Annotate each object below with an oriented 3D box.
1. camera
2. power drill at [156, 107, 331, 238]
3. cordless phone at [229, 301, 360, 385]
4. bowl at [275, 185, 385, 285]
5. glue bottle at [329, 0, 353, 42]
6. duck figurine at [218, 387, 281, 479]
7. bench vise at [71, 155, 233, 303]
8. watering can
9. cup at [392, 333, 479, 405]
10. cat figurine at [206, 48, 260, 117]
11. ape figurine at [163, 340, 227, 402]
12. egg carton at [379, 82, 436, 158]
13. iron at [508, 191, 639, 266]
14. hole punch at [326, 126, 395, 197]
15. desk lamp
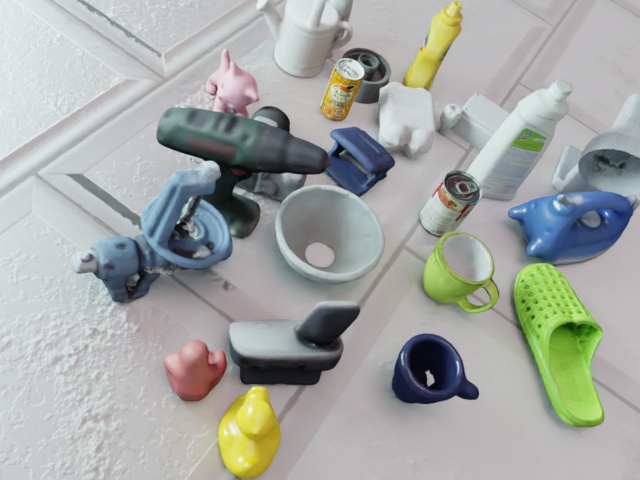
[{"bbox_3d":[-0.078,-0.151,0.919,0.143,0.100,0.137,21,55,-3],"label":"camera"},{"bbox_3d":[-0.115,-0.094,0.805,0.229,0.208,0.075,20,55,-4],"label":"power drill"},{"bbox_3d":[-0.033,0.111,0.715,0.148,0.185,0.094,0,59,-17],"label":"cordless phone"},{"bbox_3d":[0.008,0.003,0.864,0.168,0.074,0.167,8,57,-12],"label":"bowl"},{"bbox_3d":[0.040,-0.453,1.103,0.037,0.173,0.078,34,55,6],"label":"glue bottle"},{"bbox_3d":[-0.080,0.227,0.687,0.077,0.086,0.104,10,56,-11],"label":"duck figurine"},{"bbox_3d":[-0.193,-0.004,0.716,0.121,0.219,0.208,44,57,12],"label":"bench vise"},{"bbox_3d":[-0.024,-0.401,1.037,0.173,0.194,0.101,-10,62,-23],"label":"watering can"},{"bbox_3d":[0.148,0.191,0.777,0.117,0.095,0.092,29,55,2],"label":"cup"},{"bbox_3d":[-0.145,-0.261,0.957,0.067,0.117,0.127,-9,62,-22],"label":"cat figurine"},{"bbox_3d":[-0.154,0.154,0.707,0.078,0.092,0.076,17,55,-6],"label":"ape figurine"},{"bbox_3d":[0.159,-0.223,1.059,0.107,0.069,0.150,10,56,-11],"label":"egg carton"},{"bbox_3d":[0.469,-0.042,0.998,0.259,0.141,0.118,-5,60,-20],"label":"iron"},{"bbox_3d":[0.068,-0.147,0.968,0.108,0.091,0.101,44,57,12],"label":"hole punch"},{"bbox_3d":[0.522,-0.153,1.041,0.118,0.213,0.203,30,55,3],"label":"desk lamp"}]
